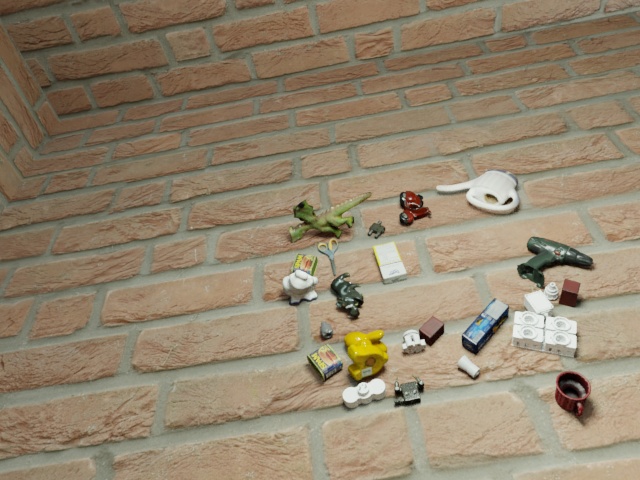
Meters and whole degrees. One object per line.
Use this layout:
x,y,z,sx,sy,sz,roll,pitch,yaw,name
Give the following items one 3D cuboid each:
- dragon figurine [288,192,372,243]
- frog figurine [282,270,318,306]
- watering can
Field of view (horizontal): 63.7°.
0.006,-0.107,2.123,0.242,0.402,0.125,11,50,-32,dragon figurine
-0.078,0.158,1.953,0.137,0.156,0.126,0,42,14,frog figurine
0.697,-0.227,2.213,0.350,0.101,0.228,24,53,34,watering can
